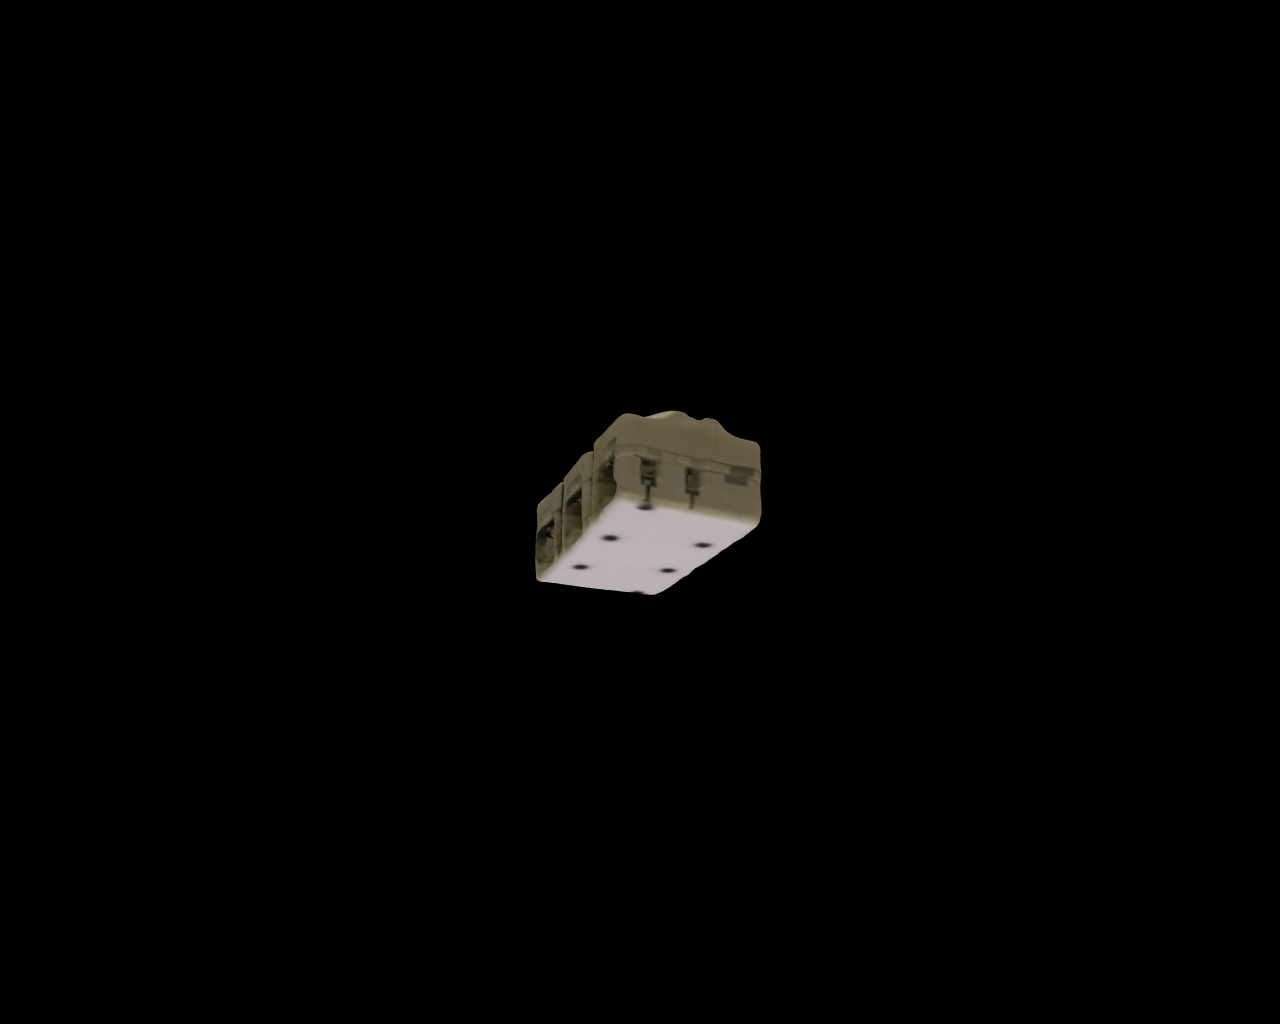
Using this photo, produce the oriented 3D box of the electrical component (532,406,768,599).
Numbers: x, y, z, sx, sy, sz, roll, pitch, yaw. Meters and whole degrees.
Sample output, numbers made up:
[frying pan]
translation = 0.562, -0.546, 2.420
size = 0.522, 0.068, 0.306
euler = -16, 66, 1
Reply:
[electrical component]
translation = 0.001, -0.003, 0.650
size = 0.089, 0.062, 0.150
euler = 9, -24, -22
